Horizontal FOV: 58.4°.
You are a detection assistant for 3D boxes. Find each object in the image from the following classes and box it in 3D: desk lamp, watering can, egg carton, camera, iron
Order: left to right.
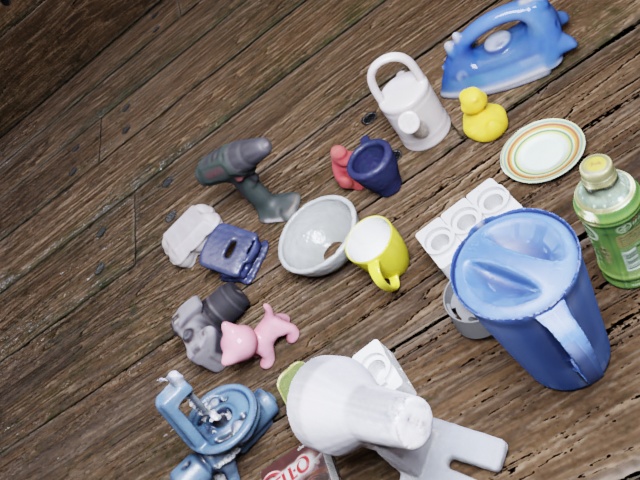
[{"bbox_3d":[-0.288,-0.011,1.302,0.150,0.070,0.107,-47,41,-2],"label":"egg carton"},{"bbox_3d":[-0.201,0.149,1.079,0.137,0.101,0.142,-43,41,2],"label":"camera"},{"bbox_3d":[0.090,0.229,0.696,0.202,0.214,0.118,4,60,40],"label":"desk lamp"},{"bbox_3d":[0.160,-0.257,1.045,0.101,0.195,0.172,-39,42,7],"label":"watering can"},{"bbox_3d":[0.316,-0.355,1.039,0.257,0.142,0.118,-18,48,27],"label":"iron"}]

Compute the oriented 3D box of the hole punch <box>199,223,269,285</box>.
[{"bbox_3d":[-0.174,0.025,1.165,0.100,0.091,0.109,3,60,40],"label":"hole punch"}]

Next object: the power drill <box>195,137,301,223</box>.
[{"bbox_3d":[-0.135,-0.122,1.163,0.228,0.209,0.076,-4,56,37],"label":"power drill"}]

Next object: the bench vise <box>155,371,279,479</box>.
[{"bbox_3d":[-0.173,0.294,0.850,0.121,0.220,0.207,0,58,39],"label":"bench vise"}]

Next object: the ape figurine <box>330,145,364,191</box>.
[{"bbox_3d":[0.051,-0.149,1.123,0.078,0.092,0.076,-48,42,-3],"label":"ape figurine"}]

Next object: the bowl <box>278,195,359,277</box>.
[{"bbox_3d":[0.010,0.004,1.047,0.167,0.075,0.167,-21,47,25],"label":"bowl"}]

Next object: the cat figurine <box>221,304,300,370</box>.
[{"bbox_3d":[-0.116,0.165,0.985,0.128,0.118,0.067,-49,42,-4],"label":"cat figurine"}]

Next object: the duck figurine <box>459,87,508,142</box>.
[{"bbox_3d":[0.280,-0.228,1.008,0.077,0.086,0.104,-35,42,11],"label":"duck figurine"}]

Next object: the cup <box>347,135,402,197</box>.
[{"bbox_3d":[0.107,-0.133,1.064,0.091,0.095,0.117,-27,44,19],"label":"cup"}]
